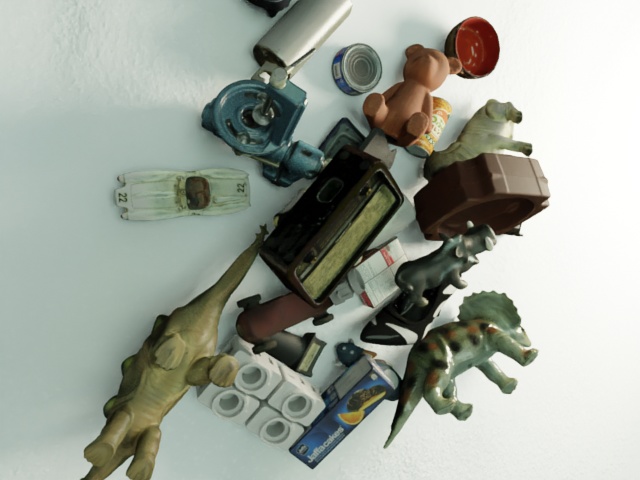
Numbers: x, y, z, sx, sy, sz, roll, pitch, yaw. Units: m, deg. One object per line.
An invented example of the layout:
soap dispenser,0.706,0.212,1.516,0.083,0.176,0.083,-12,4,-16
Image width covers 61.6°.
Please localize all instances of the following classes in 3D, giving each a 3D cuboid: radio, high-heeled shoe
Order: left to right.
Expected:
radio,0.020,-0.022,0.808,0.229,0.073,0.131,-52,144,-10
high-heeled shoe,0.173,0.101,0.982,0.249,0.086,0.145,-13,118,-42

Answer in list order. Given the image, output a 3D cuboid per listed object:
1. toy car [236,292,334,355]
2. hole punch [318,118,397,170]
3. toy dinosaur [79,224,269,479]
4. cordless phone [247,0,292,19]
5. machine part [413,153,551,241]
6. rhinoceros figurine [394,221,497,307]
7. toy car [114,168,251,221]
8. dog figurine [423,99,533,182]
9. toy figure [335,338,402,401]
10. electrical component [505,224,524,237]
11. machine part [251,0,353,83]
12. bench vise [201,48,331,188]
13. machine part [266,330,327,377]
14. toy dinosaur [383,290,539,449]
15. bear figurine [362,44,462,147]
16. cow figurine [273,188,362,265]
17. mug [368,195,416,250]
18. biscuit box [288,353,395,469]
toy car,-0.054,0.115,0.871,0.202,0.053,0.089,-18,83,-48
hole punch,0.057,-0.135,0.924,0.142,0.092,0.115,-56,147,-14
toy dinosaur,-0.200,0.158,0.744,0.105,0.199,0.471,46,74,-21
cordless phone,-0.095,-0.451,0.817,0.184,0.089,0.146,39,77,-19
machine part,0.287,-0.072,0.968,0.201,0.201,0.087,1,67,-26
rhinoceros figurine,0.216,0.035,0.934,0.190,0.073,0.112,-27,133,-3
toy car,-0.201,-0.069,0.805,0.202,0.056,0.073,-6,97,-27
dog figurine,0.281,-0.188,1.027,0.191,0.121,0.172,-7,54,-4
toy figure,0.093,0.236,0.980,0.154,0.058,0.064,42,37,-22
electrical component,0.390,-0.070,1.109,0.075,0.048,0.119,15,89,-27
machine part,-0.027,-0.337,0.861,0.079,0.079,0.243,45,76,-23
bench vise,-0.062,-0.160,0.775,0.223,0.240,0.129,36,67,-3
machine part,-0.055,0.180,0.911,0.139,0.039,0.084,28,90,-28
toy dinosaur,0.249,0.217,1.000,0.405,0.192,0.131,-18,131,-19
bear figurine,0.166,-0.263,0.935,0.120,0.132,0.196,30,88,9
cow figurine,0.000,-0.002,0.904,0.098,0.068,0.167,-45,112,-17
mug,0.100,-0.029,0.944,0.107,0.109,0.081,-37,73,-17
biscuit box,0.031,0.292,0.918,0.202,0.059,0.062,-45,109,2
